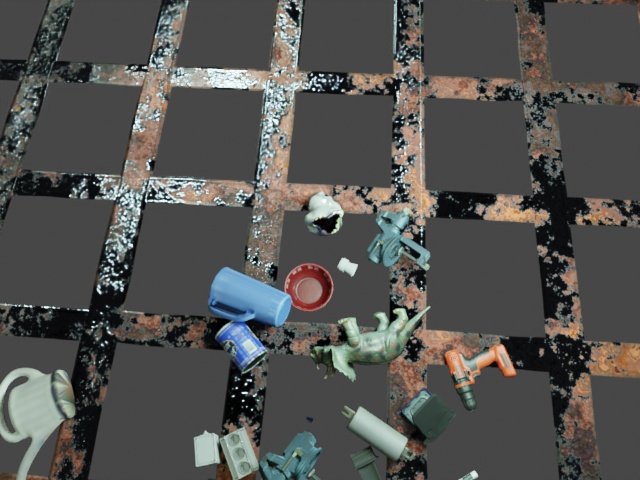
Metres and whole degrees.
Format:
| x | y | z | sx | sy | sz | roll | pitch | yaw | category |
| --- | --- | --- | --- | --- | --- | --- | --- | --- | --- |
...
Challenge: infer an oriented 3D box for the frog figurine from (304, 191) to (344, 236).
| x | y | z | sx | sy | sz | roll | pitch | yaw | category |
| --- | --- | --- | --- | --- | --- | --- | --- | --- | --- |
| 0.005 | -0.090 | 1.787 | 0.137 | 0.120 | 0.162 | -34 | 36 | -2 | frog figurine |

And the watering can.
| x | y | z | sx | sy | sz | roll | pitch | yaw | category |
| --- | --- | --- | --- | --- | --- | --- | --- | --- | --- |
| -0.843 | 0.539 | 1.541 | 0.225 | 0.353 | 0.102 | -22 | -21 | -8 | watering can |
